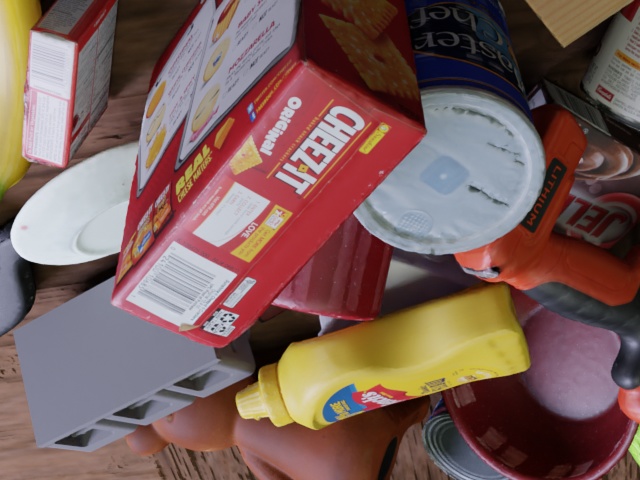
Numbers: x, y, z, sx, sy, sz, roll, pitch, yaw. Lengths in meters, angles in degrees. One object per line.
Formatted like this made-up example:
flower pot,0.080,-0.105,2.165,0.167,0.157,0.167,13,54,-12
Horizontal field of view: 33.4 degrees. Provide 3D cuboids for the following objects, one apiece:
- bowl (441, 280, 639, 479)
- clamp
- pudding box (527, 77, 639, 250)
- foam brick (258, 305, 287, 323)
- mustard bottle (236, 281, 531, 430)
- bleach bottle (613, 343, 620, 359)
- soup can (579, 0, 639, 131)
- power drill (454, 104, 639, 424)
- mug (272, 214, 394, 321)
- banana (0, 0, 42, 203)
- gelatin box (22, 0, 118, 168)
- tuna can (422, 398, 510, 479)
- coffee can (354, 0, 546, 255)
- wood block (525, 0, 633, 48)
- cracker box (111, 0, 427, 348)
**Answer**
bowl,0.161,0.089,0.747,0.055,0.162,0.162,-10,145,-47
clamp,-0.243,0.000,0.724,0.164,0.036,0.210,23,123,-16
pudding box,0.158,-0.040,0.684,0.113,0.039,0.090,28,123,-21
foam brick,-0.043,0.006,0.718,0.051,0.053,0.078,-32,123,25
mustard bottle,0.037,0.081,0.693,0.192,0.058,0.096,-17,160,8
bleach bottle,0.243,0.093,0.780,0.102,0.068,0.251,19,130,-18
soup can,0.197,-0.117,0.594,0.068,0.068,0.102,15,121,-12
power drill,0.186,0.000,0.628,0.187,0.057,0.184,31,84,-14
mug,-0.004,0.001,0.642,0.117,0.093,0.081,9,93,-50
banana,-0.178,-0.105,0.611,0.037,0.069,0.198,4,127,-8
gelatin box,-0.145,-0.097,0.618,0.030,0.073,0.089,17,129,0
tuna can,0.125,0.155,0.827,0.086,0.033,0.086,20,137,20
coffee can,0.063,-0.075,0.591,0.103,0.140,0.103,0,129,0
wood block,0.175,-0.203,0.519,0.206,0.090,0.090,-33,122,25
cracker box,-0.028,-0.075,0.546,0.072,0.213,0.164,27,125,-23
